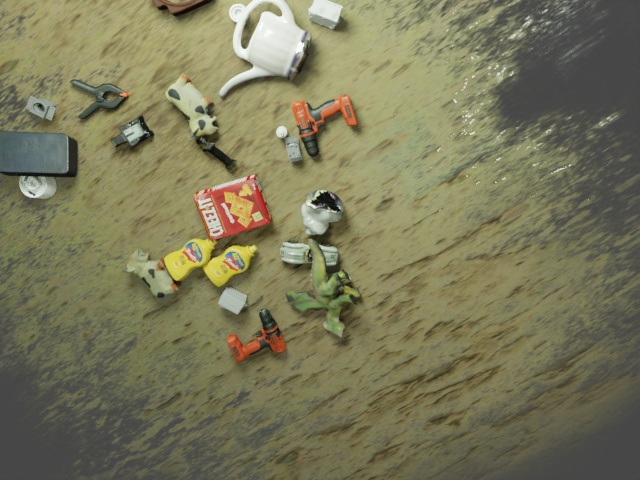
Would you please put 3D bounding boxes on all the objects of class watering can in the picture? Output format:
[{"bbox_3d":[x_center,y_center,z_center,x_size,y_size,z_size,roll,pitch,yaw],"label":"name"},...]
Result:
[{"bbox_3d":[-0.161,-0.551,1.549,0.224,0.106,0.341,23,120,-10],"label":"watering can"}]

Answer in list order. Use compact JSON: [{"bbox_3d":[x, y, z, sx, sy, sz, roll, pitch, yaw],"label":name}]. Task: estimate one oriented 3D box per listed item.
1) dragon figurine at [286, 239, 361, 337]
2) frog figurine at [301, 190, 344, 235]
[{"bbox_3d":[-0.010,0.180,1.773,0.241,0.125,0.404,-26,115,21],"label":"dragon figurine"},{"bbox_3d":[0.005,-0.086,1.716,0.137,0.125,0.156,-1,146,-10],"label":"frog figurine"}]
